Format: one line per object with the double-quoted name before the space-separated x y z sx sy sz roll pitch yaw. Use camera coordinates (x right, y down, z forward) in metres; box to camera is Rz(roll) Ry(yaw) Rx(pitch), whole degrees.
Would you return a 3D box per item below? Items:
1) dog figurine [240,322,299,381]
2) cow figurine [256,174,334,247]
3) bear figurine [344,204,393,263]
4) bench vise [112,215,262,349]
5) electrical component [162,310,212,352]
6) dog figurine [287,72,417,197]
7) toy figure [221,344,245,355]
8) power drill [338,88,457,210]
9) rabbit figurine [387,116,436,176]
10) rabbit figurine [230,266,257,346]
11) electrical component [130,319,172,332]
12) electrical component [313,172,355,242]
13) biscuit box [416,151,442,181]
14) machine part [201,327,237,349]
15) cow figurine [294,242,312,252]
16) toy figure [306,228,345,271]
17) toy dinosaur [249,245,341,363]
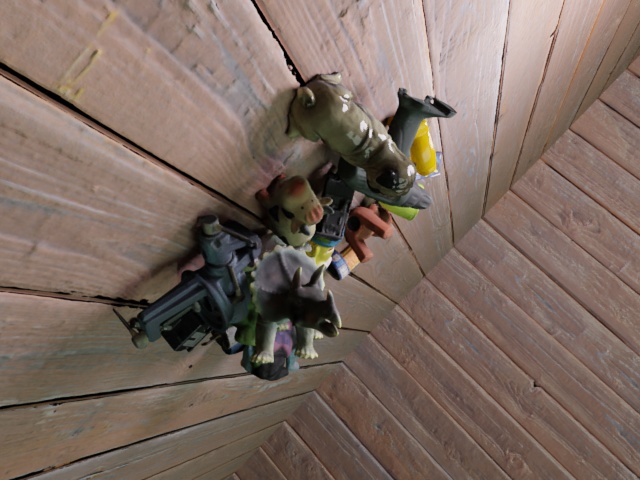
"dog figurine" -0.087 0.206 1.281 0.191 0.109 0.219 -5 116 -60
"cow figurine" -0.042 -0.045 0.911 0.085 0.127 0.194 -43 164 -17
"bear figurine" 0.139 -0.025 1.353 0.120 0.132 0.195 -51 155 20
"bench vise" -0.195 0.079 0.851 0.240 0.129 0.223 -35 150 -30
"electrical component" -0.260 0.171 1.029 0.075 0.048 0.119 -44 163 -7
"dog figurine" 0.056 -0.148 0.804 0.121 0.191 0.172 -54 158 23
"toy figure" -0.176 0.227 1.322 0.064 0.057 0.154 -10 -166 44
"power drill" 0.154 -0.155 0.955 0.232 0.086 0.207 7 127 -34
"rabbit figurine" 0.135 -0.159 1.066 0.173 0.122 0.162 -21 122 -3
"rabbit figurine" -0.156 0.112 1.028 0.159 0.121 0.170 -49 147 0
"electrical component" -0.283 0.137 0.932 0.063 0.021 0.094 -50 152 9
"electrical component" 0.027 -0.065 1.033 0.115 0.058 0.134 180 -76 -85
"biscuit box" 0.222 -0.177 1.280 0.202 0.063 0.059 -21 120 -52
"machine part" -0.157 0.165 1.187 0.243 0.079 0.079 -31 157 -35
"cow figurine" -0.082 0.056 1.131 0.098 0.068 0.167 -34 159 -31
"toy figure" 0.000 -0.005 1.167 0.082 0.089 0.180 -11 134 -39
"toy dinosaur" -0.051 0.091 0.932 0.405 0.131 0.192 -118 -148 -81
